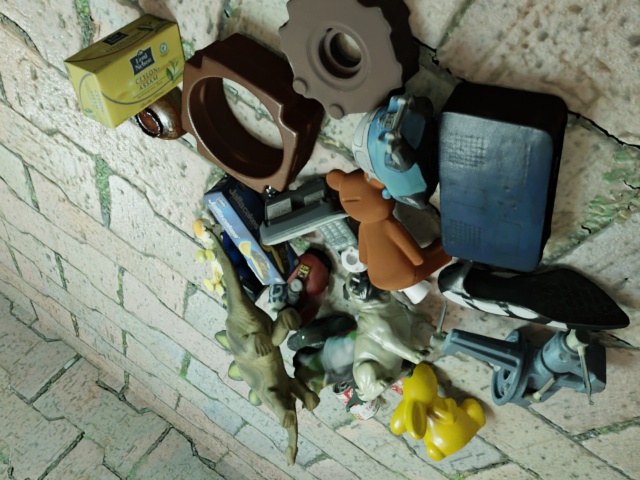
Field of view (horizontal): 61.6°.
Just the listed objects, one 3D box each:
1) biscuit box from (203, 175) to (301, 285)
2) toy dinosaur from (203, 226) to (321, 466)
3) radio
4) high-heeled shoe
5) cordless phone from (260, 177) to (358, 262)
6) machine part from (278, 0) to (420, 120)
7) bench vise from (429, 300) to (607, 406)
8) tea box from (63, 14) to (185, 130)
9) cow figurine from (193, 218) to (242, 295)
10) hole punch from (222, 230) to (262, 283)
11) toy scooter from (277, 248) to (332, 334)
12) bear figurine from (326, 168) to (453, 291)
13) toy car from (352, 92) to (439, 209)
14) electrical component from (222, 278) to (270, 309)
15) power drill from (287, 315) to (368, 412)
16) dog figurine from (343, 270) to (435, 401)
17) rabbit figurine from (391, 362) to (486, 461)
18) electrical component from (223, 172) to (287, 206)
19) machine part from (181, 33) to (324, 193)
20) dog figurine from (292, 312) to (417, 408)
[{"bbox_3d":[-0.115,-0.016,0.921,0.059,0.063,0.202,-8,125,44],"label":"biscuit box"},{"bbox_3d":[-0.122,0.187,0.998,0.199,0.105,0.471,-16,88,53],"label":"toy dinosaur"},{"bbox_3d":[0.218,-0.069,0.657,0.131,0.073,0.229,15,140,28],"label":"radio"},{"bbox_3d":[0.291,0.092,0.775,0.249,0.086,0.145,24,155,15],"label":"high-heeled shoe"},{"bbox_3d":[-0.002,-0.002,0.900,0.147,0.089,0.184,-21,136,15],"label":"cordless phone"},{"bbox_3d":[0.032,-0.232,0.654,0.180,0.056,0.179,23,141,20],"label":"machine part"},{"bbox_3d":[0.291,0.180,0.815,0.241,0.129,0.223,17,155,5],"label":"bench vise"},{"bbox_3d":[-0.286,-0.256,0.812,0.068,0.169,0.098,26,145,20],"label":"tea box"},{"bbox_3d":[-0.207,0.024,1.138,0.068,0.098,0.167,7,115,44],"label":"cow figurine"},{"bbox_3d":[-0.134,0.013,1.051,0.142,0.092,0.115,16,136,34],"label":"hole punch"},{"bbox_3d":[-0.036,0.109,1.027,0.075,0.135,0.183,27,142,19],"label":"toy scooter"},{"bbox_3d":[0.099,-0.029,0.795,0.120,0.132,0.195,-9,106,45],"label":"bear figurine"},{"bbox_3d":[0.091,-0.110,0.656,0.103,0.109,0.161,14,169,29],"label":"toy car"},{"bbox_3d":[-0.151,0.108,1.143,0.048,0.119,0.074,35,142,6],"label":"electrical component"},{"bbox_3d":[0.034,0.264,1.168,0.207,0.086,0.232,58,141,10],"label":"power drill"},{"bbox_3d":[0.082,0.155,0.914,0.191,0.172,0.121,50,-175,18],"label":"dog figurine"},{"bbox_3d":[0.214,0.332,1.064,0.173,0.162,0.122,63,154,-4],"label":"rabbit figurine"},{"bbox_3d":[-0.115,-0.088,0.946,0.115,0.058,0.134,32,144,12],"label":"electrical component"},{"bbox_3d":[-0.103,-0.184,0.803,0.201,0.087,0.200,32,145,7],"label":"machine part"},{"bbox_3d":[0.056,0.243,1.022,0.191,0.108,0.219,39,101,1],"label":"dog figurine"}]
